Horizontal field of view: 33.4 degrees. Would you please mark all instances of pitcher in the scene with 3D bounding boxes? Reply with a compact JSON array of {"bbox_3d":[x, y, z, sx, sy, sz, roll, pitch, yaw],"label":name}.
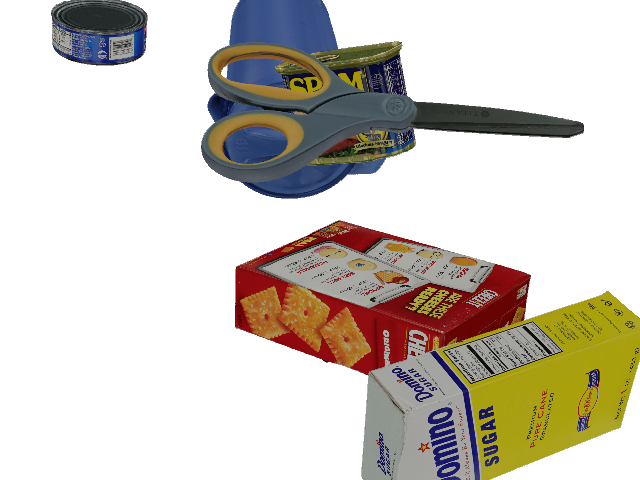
[{"bbox_3d":[-0.025,-0.160,1.081,0.145,0.149,0.243,-18,39,10],"label":"pitcher"}]

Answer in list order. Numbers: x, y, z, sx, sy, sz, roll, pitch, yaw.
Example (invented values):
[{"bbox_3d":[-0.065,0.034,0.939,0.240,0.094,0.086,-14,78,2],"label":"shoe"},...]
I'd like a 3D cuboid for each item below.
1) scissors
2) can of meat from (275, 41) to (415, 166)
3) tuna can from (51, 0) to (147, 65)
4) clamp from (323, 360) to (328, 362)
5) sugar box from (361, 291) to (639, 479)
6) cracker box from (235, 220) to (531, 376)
[{"bbox_3d":[0.025,-0.054,0.555,0.202,0.096,0.016,19,-27,16],"label":"scissors"},{"bbox_3d":[0.022,-0.109,0.859,0.102,0.084,0.057,-1,21,32],"label":"can of meat"},{"bbox_3d":[-0.200,-0.190,0.969,0.086,0.034,0.086,5,31,-4],"label":"tuna can"},{"bbox_3d":[0.068,0.065,1.159,0.120,0.171,0.039,7,-41,6],"label":"clamp"},{"bbox_3d":[0.112,0.099,0.653,0.176,0.093,0.048,-18,41,-24],"label":"sugar box"},{"bbox_3d":[0.055,0.056,0.959,0.214,0.072,0.163,17,25,32],"label":"cracker box"}]
